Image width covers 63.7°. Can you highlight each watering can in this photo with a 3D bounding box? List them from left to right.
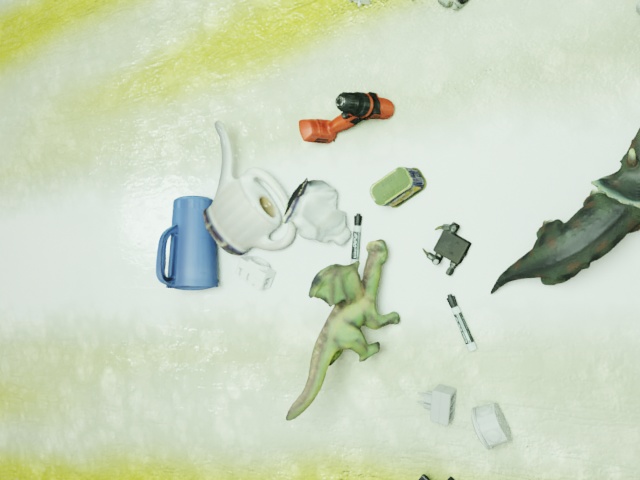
[{"bbox_3d":[-0.206,-0.106,1.287,0.222,0.105,0.348,-39,86,22],"label":"watering can"}]

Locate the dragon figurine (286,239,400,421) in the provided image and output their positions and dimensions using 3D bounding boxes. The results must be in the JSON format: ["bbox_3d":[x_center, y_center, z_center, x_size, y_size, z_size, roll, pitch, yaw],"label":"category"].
[{"bbox_3d":[0.033,0.153,1.061,0.122,0.417,0.238,11,137,44],"label":"dragon figurine"}]

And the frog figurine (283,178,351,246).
[{"bbox_3d":[0.004,-0.060,1.196,0.158,0.122,0.138,29,81,-15],"label":"frog figurine"}]
